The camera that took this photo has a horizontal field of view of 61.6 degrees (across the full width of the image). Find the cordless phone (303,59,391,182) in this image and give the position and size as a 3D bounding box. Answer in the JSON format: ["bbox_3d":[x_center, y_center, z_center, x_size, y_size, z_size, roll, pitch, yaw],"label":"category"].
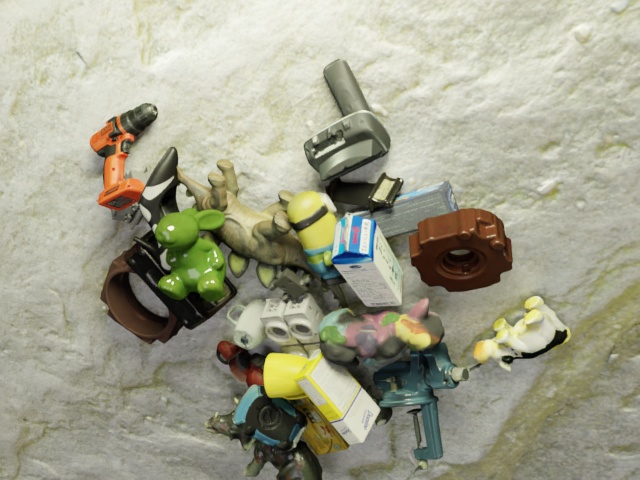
[{"bbox_3d":[0.026,-0.206,0.938,0.147,0.089,0.184,-23,93,30],"label":"cordless phone"}]

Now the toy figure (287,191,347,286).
[{"bbox_3d":[0.000,-0.003,0.979,0.082,0.089,0.180,1,111,46],"label":"toy figure"}]

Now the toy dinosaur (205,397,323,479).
[{"bbox_3d":[-0.077,0.514,1.256,0.405,0.131,0.192,32,129,18],"label":"toy dinosaur"}]

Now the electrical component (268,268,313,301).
[{"bbox_3d":[-0.057,0.084,1.051,0.063,0.021,0.094,38,132,-16],"label":"electrical component"}]

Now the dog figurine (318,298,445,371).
[{"bbox_3d":[0.118,0.170,0.996,0.191,0.108,0.219,15,153,-23],"label":"dog figurine"}]

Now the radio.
[{"bbox_3d":[-0.300,0.073,1.161,0.073,0.131,0.229,-38,96,34],"label":"radio"}]

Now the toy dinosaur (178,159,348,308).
[{"bbox_3d":[-0.116,-0.008,1.071,0.471,0.105,0.198,34,129,1],"label":"toy dinosaur"}]

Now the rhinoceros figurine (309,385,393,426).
[{"bbox_3d":[0.069,0.341,1.160,0.190,0.073,0.112,32,137,-17],"label":"rhinoceros figurine"}]

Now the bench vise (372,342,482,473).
[{"bbox_3d":[0.207,0.324,1.058,0.224,0.128,0.240,-15,75,35],"label":"bench vise"}]

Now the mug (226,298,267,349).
[{"bbox_3d":[-0.153,0.180,1.167,0.110,0.107,0.080,27,120,5],"label":"mug"}]

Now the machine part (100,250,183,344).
[{"bbox_3d":[-0.403,0.131,1.259,0.201,0.087,0.201,35,122,5],"label":"machine part"}]

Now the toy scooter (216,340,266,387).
[{"bbox_3d":[-0.155,0.278,1.226,0.184,0.075,0.135,36,137,8],"label":"toy scooter"}]

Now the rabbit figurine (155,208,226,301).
[{"bbox_3d":[-0.228,0.010,0.971,0.121,0.159,0.170,7,142,20],"label":"rabbit figurine"}]

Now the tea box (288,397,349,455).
[{"bbox_3d":[-0.004,0.402,1.235,0.098,0.068,0.169,-23,105,32],"label":"tea box"}]

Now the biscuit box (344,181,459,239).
[{"bbox_3d":[0.143,-0.045,0.966,0.203,0.059,0.062,-16,107,28],"label":"biscuit box"}]

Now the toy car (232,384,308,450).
[{"bbox_3d":[-0.112,0.382,1.174,0.161,0.109,0.103,32,167,-12],"label":"toy car"}]

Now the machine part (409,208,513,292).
[{"bbox_3d":[0.242,0.023,0.924,0.179,0.056,0.179,5,140,4],"label":"machine part"}]

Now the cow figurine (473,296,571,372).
[{"bbox_3d":[0.367,0.187,0.985,0.098,0.068,0.167,39,123,-7],"label":"cow figurine"}]

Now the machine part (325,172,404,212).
[{"bbox_3d":[0.078,-0.087,0.970,0.139,0.084,0.039,4,142,30],"label":"machine part"}]

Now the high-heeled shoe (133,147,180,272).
[{"bbox_3d":[-0.272,-0.046,1.039,0.145,0.086,0.248,25,117,-5],"label":"high-heeled shoe"}]
